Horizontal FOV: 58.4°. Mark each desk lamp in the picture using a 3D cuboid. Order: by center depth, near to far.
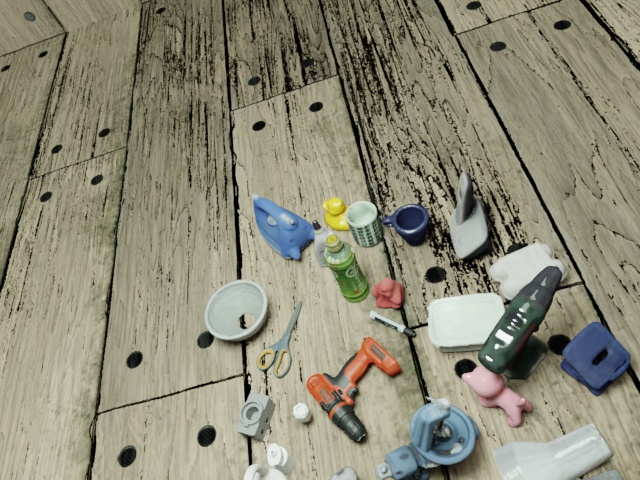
[{"bbox_3d":[0.405,0.387,0.964,0.203,0.214,0.117,-25,50,1],"label":"desk lamp"}]

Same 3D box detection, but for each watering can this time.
[{"bbox_3d":[-0.092,0.485,1.086,0.173,0.194,0.100,-26,50,1],"label":"watering can"}]

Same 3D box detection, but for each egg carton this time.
[{"bbox_3d":[0.462,0.072,1.272,0.150,0.070,0.107,-25,50,1],"label":"egg carton"}]

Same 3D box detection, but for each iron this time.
[{"bbox_3d":[-0.121,-0.061,1.539,0.119,0.142,0.257,-44,52,-14],"label":"iron"}]

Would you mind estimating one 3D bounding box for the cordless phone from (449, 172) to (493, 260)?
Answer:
[{"bbox_3d":[0.345,-0.056,1.335,0.094,0.185,0.147,-14,51,10],"label":"cordless phone"}]

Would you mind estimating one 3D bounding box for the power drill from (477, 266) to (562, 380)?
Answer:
[{"bbox_3d":[0.398,0.180,1.124,0.075,0.209,0.230,31,70,35],"label":"power drill"}]

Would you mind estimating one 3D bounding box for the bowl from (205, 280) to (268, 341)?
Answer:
[{"bbox_3d":[-0.197,0.187,1.425,0.167,0.075,0.167,-10,52,13],"label":"bowl"}]

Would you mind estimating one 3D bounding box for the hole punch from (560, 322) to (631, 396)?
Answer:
[{"bbox_3d":[0.538,0.229,1.113,0.109,0.091,0.100,-39,51,-11],"label":"hole punch"}]

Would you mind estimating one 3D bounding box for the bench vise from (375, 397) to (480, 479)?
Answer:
[{"bbox_3d":[0.198,0.375,1.045,0.208,0.220,0.121,-45,53,-15],"label":"bench vise"}]

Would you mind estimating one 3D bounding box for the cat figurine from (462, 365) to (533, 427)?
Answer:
[{"bbox_3d":[0.346,0.293,1.118,0.127,0.118,0.067,28,68,34],"label":"cat figurine"}]

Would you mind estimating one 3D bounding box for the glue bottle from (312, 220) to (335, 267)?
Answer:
[{"bbox_3d":[0.013,0.005,1.419,0.078,0.173,0.037,-7,53,15],"label":"glue bottle"}]

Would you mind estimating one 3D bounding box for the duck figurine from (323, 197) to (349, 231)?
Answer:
[{"bbox_3d":[0.053,-0.076,1.523,0.104,0.086,0.077,16,62,29],"label":"duck figurine"}]

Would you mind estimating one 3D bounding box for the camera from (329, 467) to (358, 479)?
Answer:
[{"bbox_3d":[0.040,0.521,1.071,0.137,0.101,0.142,-34,51,-6],"label":"camera"}]

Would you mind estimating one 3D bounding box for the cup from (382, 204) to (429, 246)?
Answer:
[{"bbox_3d":[0.217,-0.028,1.420,0.117,0.095,0.092,-1,55,20],"label":"cup"}]

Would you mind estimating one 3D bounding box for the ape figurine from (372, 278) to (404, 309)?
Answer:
[{"bbox_3d":[0.159,0.119,1.334,0.076,0.092,0.077,-36,51,-8],"label":"ape figurine"}]
